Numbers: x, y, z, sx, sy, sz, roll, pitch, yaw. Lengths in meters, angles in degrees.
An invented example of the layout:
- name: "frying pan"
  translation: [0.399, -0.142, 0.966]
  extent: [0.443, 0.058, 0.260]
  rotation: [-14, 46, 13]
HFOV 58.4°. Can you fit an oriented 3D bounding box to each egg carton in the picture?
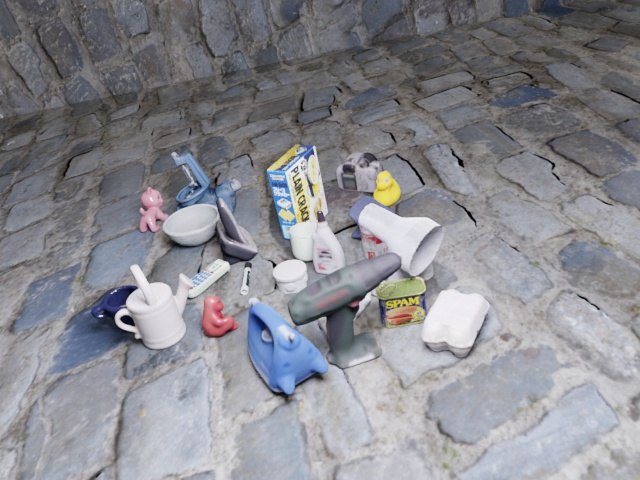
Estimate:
- name: "egg carton"
  translation: [0.267, 0.160, 1.131]
  extent: [0.107, 0.069, 0.150]
  rotation: [8, 37, 29]

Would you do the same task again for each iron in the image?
- name: "iron"
  translation: [-0.095, 0.185, 1.141]
  extent: [0.119, 0.142, 0.257]
  rotation: [-27, 35, -23]

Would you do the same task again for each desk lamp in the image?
- name: "desk lamp"
  translation: [0.162, 0.030, 1.233]
  extent: [0.202, 0.214, 0.118]
  rotation: [20, 44, 40]

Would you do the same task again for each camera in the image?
- name: "camera"
  translation: [0.136, -0.219, 1.739]
  extent: [0.142, 0.101, 0.137]
  rotation: [9, 37, 29]

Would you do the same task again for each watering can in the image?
- name: "watering can"
  translation: [-0.365, 0.133, 1.260]
  extent: [0.100, 0.194, 0.173]
  rotation: [17, 42, 37]

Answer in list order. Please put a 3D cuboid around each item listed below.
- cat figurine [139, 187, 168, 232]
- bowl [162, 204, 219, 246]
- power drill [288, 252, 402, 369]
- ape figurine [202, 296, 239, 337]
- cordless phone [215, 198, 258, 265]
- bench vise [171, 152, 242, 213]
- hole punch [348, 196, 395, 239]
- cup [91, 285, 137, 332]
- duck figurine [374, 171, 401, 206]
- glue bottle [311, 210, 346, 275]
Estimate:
- name: "cat figurine"
  translation: [-0.519, -0.103, 1.753]
  extent: [0.067, 0.118, 0.128]
  rotation: [-4, 33, 12]
- name: "bowl"
  translation: [-0.356, -0.031, 1.628]
  extent: [0.167, 0.075, 0.167]
  rotation: [-8, 32, 6]
- name: "power drill"
  translation: [0.059, 0.139, 1.101]
  extent: [0.230, 0.209, 0.075]
  rotation: [-17, 32, -9]
- name: "ape figurine"
  translation: [-0.230, 0.163, 1.266]
  extent: [0.076, 0.092, 0.077]
  rotation: [-20, 33, -13]
- name: "cordless phone"
  translation: [-0.235, -0.043, 1.503]
  extent: [0.094, 0.185, 0.147]
  rotation: [-20, 33, -13]
- name: "bench vise"
  translation: [-0.348, -0.175, 1.715]
  extent: [0.207, 0.220, 0.121]
  rotation: [-17, 32, -8]
- name: "hole punch"
  translation: [0.139, -0.057, 1.493]
  extent: [0.100, 0.091, 0.109]
  rotation: [12, 39, 33]
- name: "cup"
  translation: [-0.456, 0.172, 1.323]
  extent: [0.118, 0.095, 0.091]
  rotation: [-24, 34, -18]
- name: "duck figurine"
  translation: [0.189, -0.157, 1.638]
  extent: [0.077, 0.086, 0.105]
  rotation: [6, 36, 26]
- name: "glue bottle"
  translation: [0.012, 0.005, 1.359]
  extent: [0.078, 0.173, 0.037]
  rotation: [0, 34, 18]
